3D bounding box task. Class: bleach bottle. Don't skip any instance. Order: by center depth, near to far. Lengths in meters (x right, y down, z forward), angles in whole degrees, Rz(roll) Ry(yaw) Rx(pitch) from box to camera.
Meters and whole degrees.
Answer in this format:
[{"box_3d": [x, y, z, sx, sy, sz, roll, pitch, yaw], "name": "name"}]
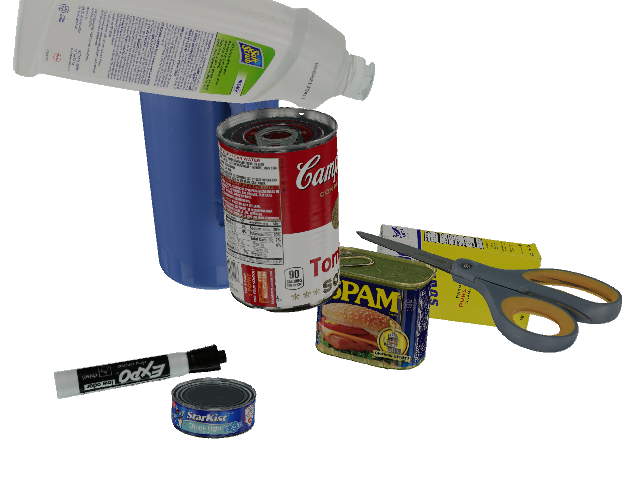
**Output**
[{"box_3d": [-0.086, -0.139, 0.767, 0.250, 0.068, 0.103, 13, -38, -12], "name": "bleach bottle"}]

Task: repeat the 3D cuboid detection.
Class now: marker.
[{"box_3d": [-0.126, 0.092, 0.757, 0.121, 0.020, 0.020, -9, 2, -14], "name": "marker"}]

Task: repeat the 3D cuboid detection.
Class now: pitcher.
[{"box_3d": [-0.098, -0.074, 0.988, 0.145, 0.243, 0.149, 13, 32, 18], "name": "pitcher"}]

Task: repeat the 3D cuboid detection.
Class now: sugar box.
[{"box_3d": [0.148, 0.041, 1.183, 0.176, 0.093, 0.048, 6, 22, -1], "name": "sugar box"}]

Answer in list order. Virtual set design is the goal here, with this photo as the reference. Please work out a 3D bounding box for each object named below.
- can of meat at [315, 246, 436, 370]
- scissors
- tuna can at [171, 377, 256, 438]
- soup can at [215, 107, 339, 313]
[{"box_3d": [0.045, 0.059, 0.925, 0.102, 0.084, 0.057, 12, 21, 24], "name": "can of meat"}, {"box_3d": [0.101, 0.033, 0.733, 0.202, 0.016, 0.096, 11, 32, 22], "name": "scissors"}, {"box_3d": [-0.109, 0.169, 1.083, 0.086, 0.034, 0.086, 3, 13, -1], "name": "tuna can"}, {"box_3d": [-0.023, -0.018, 0.615, 0.068, 0.102, 0.068, -2, 25, 1], "name": "soup can"}]
